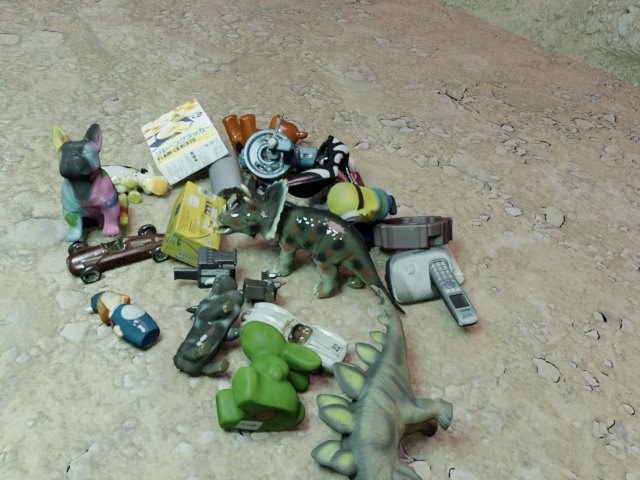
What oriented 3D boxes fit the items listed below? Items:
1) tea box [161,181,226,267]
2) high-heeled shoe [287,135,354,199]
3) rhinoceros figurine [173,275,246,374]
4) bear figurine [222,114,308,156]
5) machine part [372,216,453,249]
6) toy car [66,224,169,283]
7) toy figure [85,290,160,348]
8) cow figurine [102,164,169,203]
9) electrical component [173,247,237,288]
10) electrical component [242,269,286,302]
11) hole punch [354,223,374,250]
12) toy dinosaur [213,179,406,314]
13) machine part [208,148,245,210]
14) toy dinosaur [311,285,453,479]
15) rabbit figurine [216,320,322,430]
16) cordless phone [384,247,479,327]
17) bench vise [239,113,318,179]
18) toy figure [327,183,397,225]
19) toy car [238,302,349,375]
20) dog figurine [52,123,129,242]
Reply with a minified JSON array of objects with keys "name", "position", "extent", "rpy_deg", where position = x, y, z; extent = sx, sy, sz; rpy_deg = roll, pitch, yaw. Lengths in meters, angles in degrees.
[{"name":"tea box","position":[-0.257,-0.032,1.108],"extent":[0.098,0.068,0.170],"rpy_deg":[28,35,-22]},{"name":"high-heeled shoe","position":[-0.013,-0.176,1.198],"extent":[0.248,0.086,0.145],"rpy_deg":[-10,67,-48]},{"name":"rhinoceros figurine","position":[-0.184,0.144,0.930],"extent":[0.112,0.073,0.190],"rpy_deg":[-11,43,34]},{"name":"bear figurine","position":[-0.138,-0.288,1.415],"extent":[0.196,0.131,0.120],"rpy_deg":[-31,28,-31]},{"name":"machine part","position":[0.202,-0.017,1.166],"extent":[0.179,0.056,0.179],"rpy_deg":[-5,7,1]},{"name":"toy car","position":[-0.391,0.019,1.055],"extent":[0.202,0.053,0.089],"rpy_deg":[-18,45,-29]},{"name":"toy figure","position":[-0.345,0.129,0.937],"extent":[0.155,0.057,0.064],"rpy_deg":[30,5,23]},{"name":"cow figurine","position":[-0.430,-0.134,1.216],"extent":[0.167,0.068,0.098],"rpy_deg":[-2,36,-16]},{"name":"electrical component","position":[-0.220,0.055,1.038],"extent":[0.119,0.074,0.048],"rpy_deg":[-1,43,-10]},{"name":"electrical component","position":[-0.107,0.086,1.025],"extent":[0.078,0.045,0.102],"rpy_deg":[11,9,-7]},{"name":"hole punch","position":[0.078,-0.046,1.215],"extent":[0.116,0.092,0.142],"rpy_deg":[19,37,4]},{"name":"toy dinosaur","position":[0.001,0.002,1.060],"extent":[0.405,0.192,0.131],"rpy_deg":[19,43,11]},{"name":"machine part","position":[-0.221,-0.142,1.263],"extent":[0.079,0.079,0.243],"rpy_deg":[-3,43,-17]},{"name":"toy dinosaur","position":[0.097,0.259,0.830],"extent":[0.199,0.105,0.471],"rpy_deg":[21,42,0]},{"name":"rabbit figurine","position":[-0.078,0.202,0.856],"extent":[0.159,0.121,0.170],"rpy_deg":[9,46,-19]},{"name":"cordless phone","position":[0.221,0.107,1.075],"extent":[0.146,0.088,0.184],"rpy_deg":[-8,48,-22]},{"name":"bench vise","position":[-0.084,-0.202,1.271],"extent":[0.224,0.128,0.240],"rpy_deg":[10,-4,-2]},{"name":"toy figure","position":[0.088,-0.077,1.131],"extent":[0.180,0.082,0.089],"rpy_deg":[-9,70,-46]},{"name":"toy car","position":[-0.048,0.171,0.954],"extent":[0.202,0.056,0.073],"rpy_deg":[23,42,13]},{"name":"dog figurine","position":[-0.445,-0.117,1.040],"extent":[0.108,0.219,0.192],"rpy_deg":[-3,21,-5]}]
